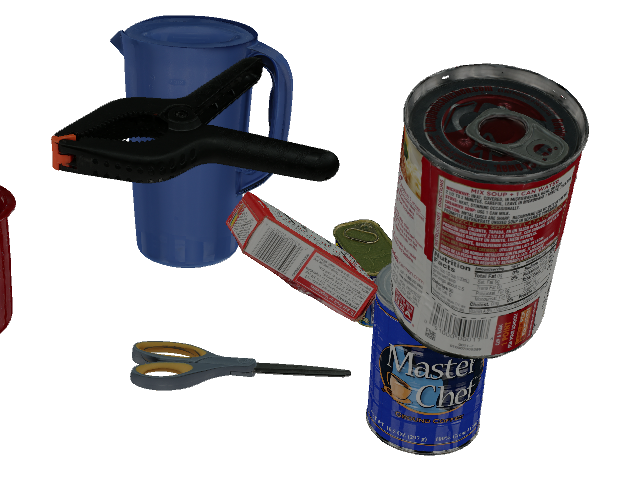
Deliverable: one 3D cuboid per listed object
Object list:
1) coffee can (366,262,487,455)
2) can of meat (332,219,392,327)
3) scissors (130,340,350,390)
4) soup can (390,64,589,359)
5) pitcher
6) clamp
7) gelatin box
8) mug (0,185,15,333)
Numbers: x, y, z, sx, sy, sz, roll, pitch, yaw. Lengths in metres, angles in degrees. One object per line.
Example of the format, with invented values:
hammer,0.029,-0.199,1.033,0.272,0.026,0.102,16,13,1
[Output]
coffee can,0.094,0.098,0.924,0.103,0.140,0.103,2,28,-1
can of meat,0.053,0.039,1.225,0.057,0.084,0.102,-13,38,-18
scissors,-0.081,0.119,0.955,0.202,0.016,0.096,8,17,14
soup can,0.064,-0.009,0.426,0.068,0.102,0.068,0,44,0
pitcher,-0.123,-0.098,1.079,0.144,0.243,0.149,-11,28,-28
clamp,-0.099,-0.079,0.826,0.209,0.036,0.165,-17,44,-28
gelatin box,-0.013,0.010,0.674,0.089,0.030,0.073,33,6,-19
mug,-0.236,0.019,0.635,0.093,0.081,0.117,17,28,27
